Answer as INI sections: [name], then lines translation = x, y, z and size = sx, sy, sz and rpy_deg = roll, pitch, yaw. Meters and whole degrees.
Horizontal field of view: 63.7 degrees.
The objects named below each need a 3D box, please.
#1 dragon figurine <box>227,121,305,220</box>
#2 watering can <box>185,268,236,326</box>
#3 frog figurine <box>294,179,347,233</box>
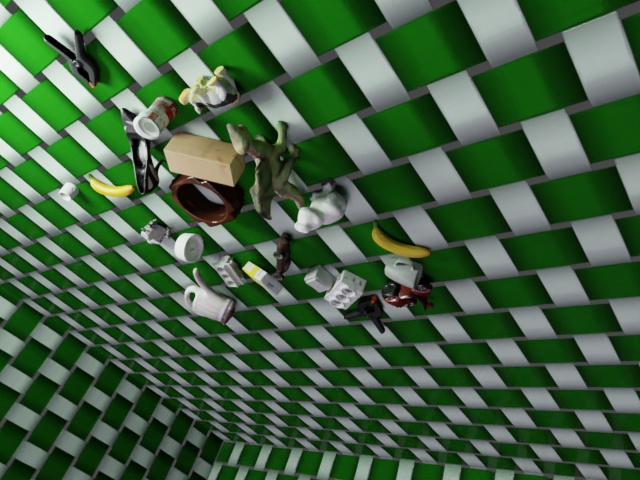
[dragon figurine]
translation = -0.132, -0.156, 1.372
size = 0.122, 0.249, 0.402
rpy_deg = -5, 133, 25
[watering can]
translation = -0.454, 0.244, 2.136
size = 0.224, 0.106, 0.340
rpy_deg = 24, 143, -2
[frog figurine]
translation = 0.004, -0.073, 1.460
size = 0.136, 0.163, 0.121
rpy_deg = -15, 131, 39
